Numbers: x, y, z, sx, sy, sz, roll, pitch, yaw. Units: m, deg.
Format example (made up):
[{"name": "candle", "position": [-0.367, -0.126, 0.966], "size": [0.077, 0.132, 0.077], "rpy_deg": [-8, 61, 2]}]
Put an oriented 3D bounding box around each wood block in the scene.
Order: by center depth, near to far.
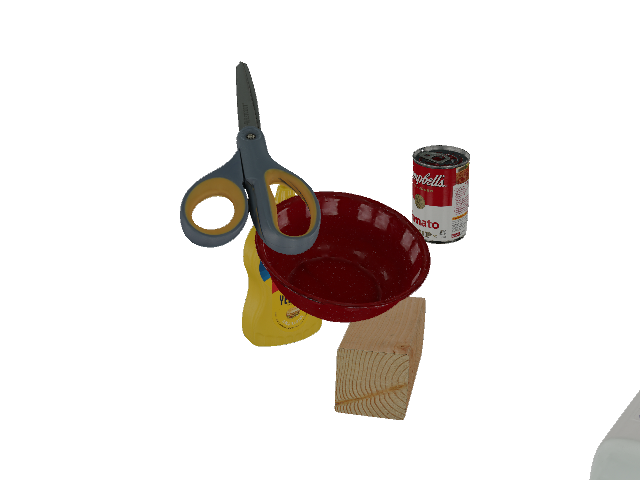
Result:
[{"name": "wood block", "position": [0.082, 0.147, 1.402], "size": [0.091, 0.090, 0.206], "rpy_deg": [6, 18, 10]}]

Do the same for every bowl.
[{"name": "bowl", "position": [0.017, 0.025, 0.983], "size": [0.162, 0.055, 0.162], "rpy_deg": [6, 39, -5]}]

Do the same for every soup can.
[{"name": "soup can", "position": [0.144, -0.055, 1.285], "size": [0.068, 0.102, 0.068], "rpy_deg": [-1, 27, 0]}]

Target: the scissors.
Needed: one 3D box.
[{"name": "scissors", "position": [-0.062, -0.057, 0.711], "size": [0.096, 0.016, 0.202], "rpy_deg": [-13, 45, -18]}]

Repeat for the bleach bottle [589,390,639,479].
[{"name": "bleach bottle", "position": [0.250, 0.095, 0.627], "size": [0.103, 0.068, 0.250], "rpy_deg": [18, 30, 31]}]

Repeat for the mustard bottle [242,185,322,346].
[{"name": "mustard bottle", "position": [-0.042, 0.026, 1.236], "size": [0.096, 0.192, 0.058], "rpy_deg": [-11, 28, -25]}]
